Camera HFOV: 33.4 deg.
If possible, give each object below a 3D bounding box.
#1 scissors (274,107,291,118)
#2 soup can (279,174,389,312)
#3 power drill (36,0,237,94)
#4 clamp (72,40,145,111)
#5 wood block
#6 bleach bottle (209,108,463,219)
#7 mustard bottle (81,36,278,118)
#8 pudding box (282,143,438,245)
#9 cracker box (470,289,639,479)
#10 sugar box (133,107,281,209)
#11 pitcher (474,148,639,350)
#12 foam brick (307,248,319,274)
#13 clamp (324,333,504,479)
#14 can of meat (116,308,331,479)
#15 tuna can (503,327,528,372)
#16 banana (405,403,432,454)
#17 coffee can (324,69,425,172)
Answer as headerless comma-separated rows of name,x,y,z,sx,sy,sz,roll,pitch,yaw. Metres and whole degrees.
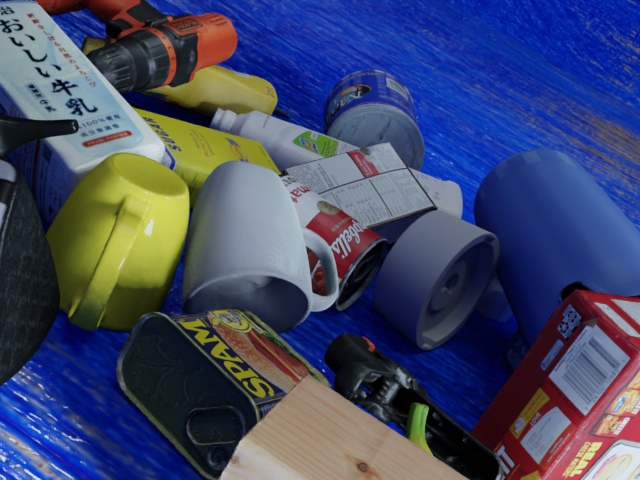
scissors,-0.108,-0.176,1.152,0.201,0.016,0.096,21,-7,-18
soup can,-0.006,0.001,0.852,0.102,0.069,0.068,35,22,18
power drill,-0.193,-0.193,0.956,0.188,0.057,0.184,32,33,20
clamp,-0.268,-0.153,0.919,0.209,0.036,0.165,9,25,-39
wood block,0.046,0.167,0.511,0.206,0.090,0.090,33,23,10
bleach bottle,0.012,-0.066,1.034,0.250,0.068,0.102,24,21,-5
mustard bottle,-0.143,-0.161,1.056,0.191,0.058,0.096,17,11,-26
pudding box,0.033,-0.034,0.939,0.113,0.039,0.090,-17,56,-21
cracker box,0.205,0.121,0.708,0.213,0.164,0.072,9,31,-40
sugar box,-0.118,-0.067,0.896,0.175,0.048,0.093,15,25,-33
pitcher,0.215,0.034,0.876,0.145,0.149,0.243,-2,35,-10
foam brick,-0.043,0.018,0.790,0.053,0.051,0.078,37,23,18
clamp,0.037,0.093,0.679,0.120,0.039,0.172,42,-4,-25
can of meat,-0.053,0.085,0.622,0.102,0.057,0.083,40,21,25
tuna can,0.201,0.106,0.914,0.086,0.034,0.086,24,22,-11
banana,0.105,0.180,0.586,0.198,0.069,0.037,45,-13,-4
coffee can,0.054,-0.114,1.135,0.102,0.103,0.140,25,22,-10
